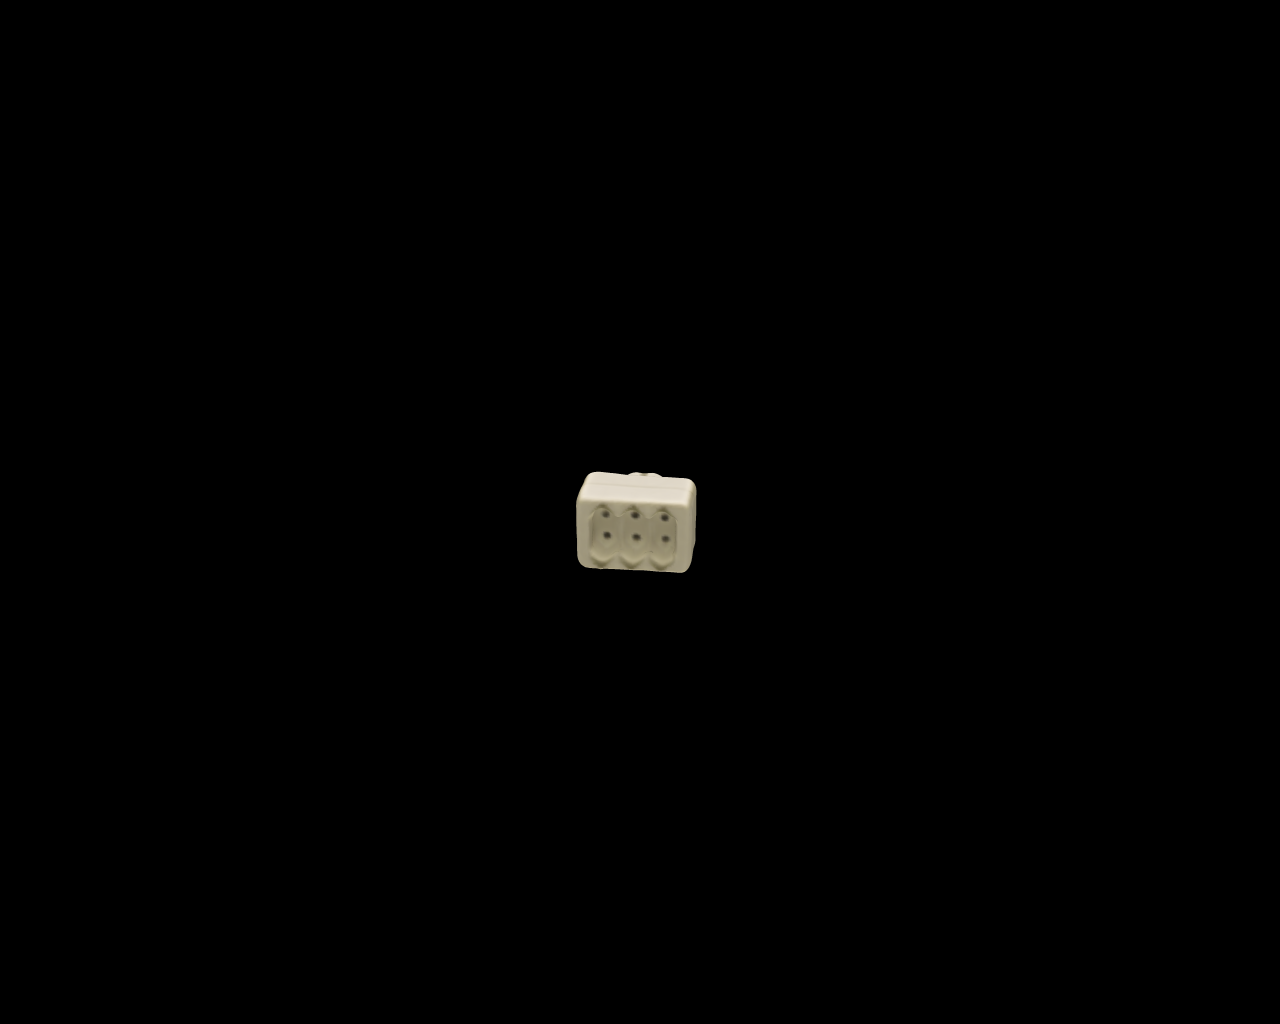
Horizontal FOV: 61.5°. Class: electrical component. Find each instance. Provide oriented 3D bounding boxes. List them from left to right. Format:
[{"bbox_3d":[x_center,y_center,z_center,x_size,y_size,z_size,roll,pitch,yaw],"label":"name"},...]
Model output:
[{"bbox_3d":[0.001,-0.003,0.650,0.066,0.047,0.077,4,28,7],"label":"electrical component"}]
